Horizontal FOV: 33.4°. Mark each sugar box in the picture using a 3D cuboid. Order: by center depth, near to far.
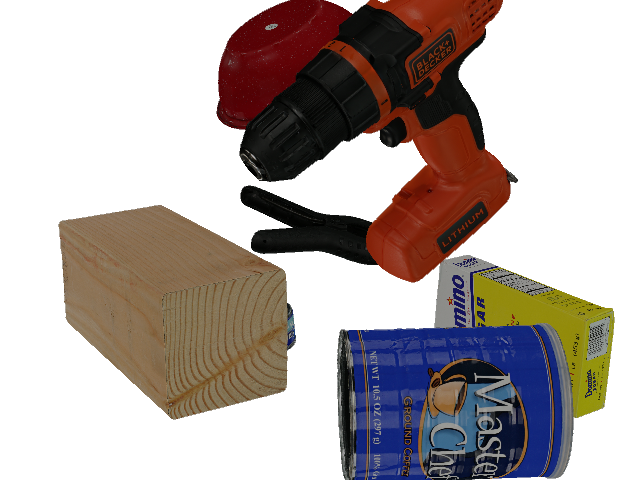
[{"bbox_3d":[0.177,0.081,0.958,0.048,0.093,0.176,-12,22,-38],"label":"sugar box"}]

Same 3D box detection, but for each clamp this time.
[{"bbox_3d":[0.008,-0.005,1.207,0.210,0.036,0.164,15,20,-7],"label":"clamp"}]

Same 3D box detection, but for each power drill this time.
[{"bbox_3d":[0.047,-0.057,0.649,0.057,0.184,0.187,41,-16,36],"label":"power drill"}]

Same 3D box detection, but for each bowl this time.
[{"bbox_3d":[-0.030,-0.165,0.931,0.162,0.055,0.162,-21,31,13],"label":"bowl"}]

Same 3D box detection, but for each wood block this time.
[{"bbox_3d":[-0.113,0.044,0.780,0.090,0.090,0.206,-10,19,-30],"label":"wood block"}]

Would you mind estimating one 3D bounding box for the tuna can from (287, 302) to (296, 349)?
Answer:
[{"bbox_3d":[-0.068,0.085,1.047,0.086,0.034,0.086,-5,18,1],"label":"tuna can"}]

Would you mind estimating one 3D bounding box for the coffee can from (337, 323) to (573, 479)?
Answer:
[{"bbox_3d":[0.085,0.108,0.709,0.140,0.103,0.103,-1,0,-3],"label":"coffee can"}]
